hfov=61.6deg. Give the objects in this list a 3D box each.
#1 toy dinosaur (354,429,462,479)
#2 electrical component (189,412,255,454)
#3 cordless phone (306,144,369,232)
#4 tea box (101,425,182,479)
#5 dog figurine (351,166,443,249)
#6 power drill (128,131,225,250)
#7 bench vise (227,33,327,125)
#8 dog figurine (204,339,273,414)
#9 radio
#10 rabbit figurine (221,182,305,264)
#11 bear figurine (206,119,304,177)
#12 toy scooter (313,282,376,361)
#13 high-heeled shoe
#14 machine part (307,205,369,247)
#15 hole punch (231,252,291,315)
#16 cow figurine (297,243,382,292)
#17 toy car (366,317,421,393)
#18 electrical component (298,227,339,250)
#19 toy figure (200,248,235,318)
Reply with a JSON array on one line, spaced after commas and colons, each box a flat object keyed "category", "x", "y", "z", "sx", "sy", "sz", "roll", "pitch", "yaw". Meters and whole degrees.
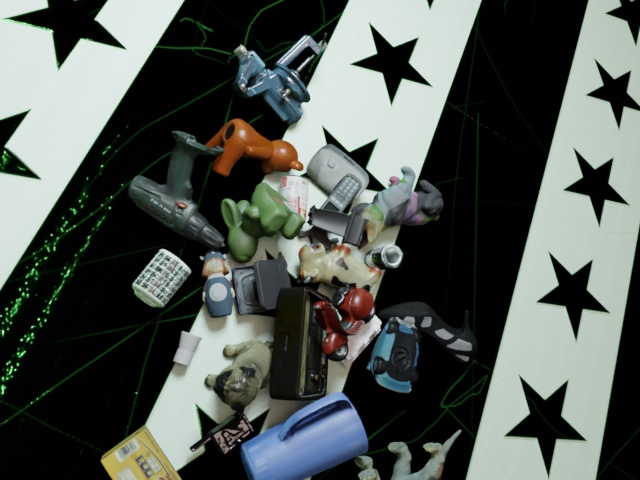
[{"category": "toy dinosaur", "x": 0.171, "y": 0.547, "z": 1.145, "sx": 0.405, "sy": 0.131, "sz": 0.192, "roll": -6, "pitch": 90, "yaw": -25}, {"category": "electrical component", "x": -0.195, "y": 0.395, "z": 1.070, "sx": 0.119, "sy": 0.075, "sz": 0.047, "roll": -33, "pitch": 88, "yaw": -28}, {"category": "cordless phone", "x": 0.015, "y": -0.121, "z": 1.280, "sx": 0.146, "sy": 0.089, "sz": 0.184, "roll": 39, "pitch": 73, "yaw": -7}, {"category": "tea box", "x": -0.324, "y": 0.450, "z": 1.013, "sx": 0.098, "sy": 0.068, "sz": 0.169, "roll": -32, "pitch": 89, "yaw": -23}, {"category": "dog figurine", "x": 0.180, "y": -0.056, "z": 1.310, "sx": 0.191, "sy": 0.108, "sz": 0.219, "roll": 38, "pitch": 71, "yaw": -10}, {"category": "power drill", "x": -0.274, "y": -0.111, "z": 1.139, "sx": 0.232, "sy": 0.086, "sz": 0.207, "roll": 25, "pitch": 108, "yaw": -3}, {"category": "bench vise", "x": -0.087, "y": -0.408, "z": 1.285, "sx": 0.240, "sy": 0.129, "sz": 0.223, "roll": -46, "pitch": 102, "yaw": -6}, {"category": "dog figurine", "x": -0.136, "y": 0.258, "z": 1.065, "sx": 0.121, "sy": 0.190, "sz": 0.172, "roll": 34, "pitch": 66, "yaw": -9}, {"category": "radio", "x": -0.037, "y": 0.222, "z": 1.140, "sx": 0.131, "sy": 0.073, "sz": 0.229, "roll": 31, "pitch": 60, "yaw": -57}, {"category": "rabbit figurine", "x": -0.149, "y": -0.033, "z": 1.168, "sx": 0.170, "sy": 0.121, "sz": 0.159, "roll": -48, "pitch": 71, "yaw": 14}, {"category": "bear figurine", "x": -0.144, "y": -0.194, "z": 1.237, "sx": 0.195, "sy": 0.132, "sz": 0.120, "roll": 24, "pitch": 28, "yaw": -43}, {"category": "toy scooter", "x": 0.044, "y": 0.152, "z": 1.139, "sx": 0.184, "sy": 0.075, "sz": 0.135, "roll": -53, "pitch": 122, "yaw": -34}, {"category": "high-heeled shoe", "x": 0.259, "y": 0.231, "z": 1.296, "sx": 0.249, "sy": 0.086, "sz": 0.145, "roll": 3, "pitch": 106, "yaw": -2}, {"category": "machine part", "x": 0.037, "y": -0.036, "z": 1.232, "sx": 0.139, "sy": 0.039, "sz": 0.084, "roll": 21, "pitch": 99, "yaw": -7}, {"category": "hole punch", "x": -0.126, "y": 0.103, "z": 1.175, "sx": 0.115, "sy": 0.092, "sz": 0.142, "roll": 2, "pitch": 73, "yaw": -55}, {"category": "cow figurine", "x": 0.032, "y": 0.073, "z": 1.231, "sx": 0.195, "sy": 0.085, "sz": 0.127, "roll": 35, "pitch": 75, "yaw": -17}, {"category": "toy car", "x": 0.160, "y": 0.260, "z": 1.216, "sx": 0.109, "sy": 0.103, "sz": 0.161, "roll": 21, "pitch": 67, "yaw": -20}, {"category": "electrical component", "x": -0.003, "y": -0.004, "z": 1.273, "sx": 0.094, "sy": 0.021, "sz": 0.063, "roll": -14, "pitch": 81, "yaw": -22}, {"category": "toy figure", "x": -0.220, "y": 0.088, "z": 1.152, "sx": 0.064, "sy": 0.058, "sz": 0.154, "roll": -1, "pitch": 74, "yaw": -38}]
